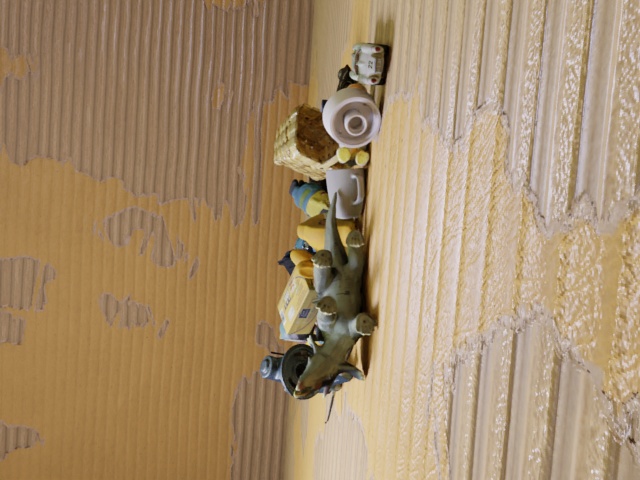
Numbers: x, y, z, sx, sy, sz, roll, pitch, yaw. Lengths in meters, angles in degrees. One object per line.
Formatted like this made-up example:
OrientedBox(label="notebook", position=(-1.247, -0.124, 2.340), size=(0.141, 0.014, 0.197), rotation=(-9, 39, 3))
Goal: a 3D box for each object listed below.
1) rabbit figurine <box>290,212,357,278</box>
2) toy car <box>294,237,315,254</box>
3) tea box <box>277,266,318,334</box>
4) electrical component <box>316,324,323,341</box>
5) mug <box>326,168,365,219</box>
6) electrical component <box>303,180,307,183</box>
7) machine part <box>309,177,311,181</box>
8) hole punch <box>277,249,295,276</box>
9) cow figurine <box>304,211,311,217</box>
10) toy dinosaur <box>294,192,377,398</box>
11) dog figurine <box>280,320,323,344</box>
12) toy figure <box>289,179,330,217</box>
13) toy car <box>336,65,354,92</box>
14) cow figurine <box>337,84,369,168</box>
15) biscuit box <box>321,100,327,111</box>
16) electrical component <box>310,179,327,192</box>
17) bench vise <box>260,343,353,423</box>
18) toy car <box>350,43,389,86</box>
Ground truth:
OrientedBox(label="rabbit figurine", position=(0.019, 0.035, 1.208), size=(0.122, 0.162, 0.173), rotation=(-121, 16, -60))
OrientedBox(label="toy car", position=(-0.003, -0.004, 1.445), size=(0.162, 0.109, 0.103), rotation=(166, 115, -66))
OrientedBox(label="tea box", position=(-0.039, 0.141, 1.309), size=(0.169, 0.068, 0.098), rotation=(-62, 37, 37))
OrientedBox(label="electrical component", position=(0.027, 0.215, 1.255), size=(0.048, 0.075, 0.119), rotation=(-130, 48, -82))
OrientedBox(label="mug", position=(0.063, -0.098, 1.133), size=(0.110, 0.081, 0.107), rotation=(12, 108, 58))
OrientedBox(label="electrical component", position=(-0.006, -0.095, 1.516), size=(0.058, 0.134, 0.114), rotation=(-47, -29, -5))
OrientedBox(label="machine part", position=(0.018, -0.240, 1.582), size=(0.201, 0.087, 0.201), rotation=(135, 140, -81))
OrientedBox(label="hole punch", position=(-0.036, 0.065, 1.590), size=(0.115, 0.142, 0.092), rotation=(64, -154, -25))
OrientedBox(label="cow figurine", position=(0.002, -0.085, 1.684), size=(0.195, 0.085, 0.127), rotation=(-95, 16, -50))
OrientedBox(label="toy dinosaur", position=(0.036, 0.116, 1.057), size=(0.192, 0.131, 0.405), rotation=(102, 175, -54))
OrientedBox(label="dog figurine", position=(-0.039, 0.196, 1.595), size=(0.191, 0.109, 0.219), rotation=(27, -118, -55))
OrientedBox(label="toy figure", position=(-0.005, -0.091, 1.395), size=(0.180, 0.082, 0.089), rotation=(33, 133, 30))
OrientedBox(label="toy car", position=(0.055, -0.354, 1.405), size=(0.089, 0.053, 0.202), rotation=(-90, 14, -54))
OrientedBox(label="cow figurine", position=(0.074, -0.238, 1.130), size=(0.098, 0.068, 0.167), rotation=(-81, -4, -86))
OrientedBox(label="biscuit box", position=(0.025, -0.339, 1.694), size=(0.063, 0.059, 0.202), rotation=(-92, 8, -47))
OrientedBox(label="electrical component", position=(0.022, -0.159, 1.437), size=(0.063, 0.094, 0.021), rotation=(98, 177, -46))
OrientedBox(label="bench vise", position=(-0.005, 0.303, 1.195), size=(0.241, 0.223, 0.129), rotation=(-23, 39, 48))
OrientedBox(label="toy car", position=(0.091, -0.342, 1.041), size=(0.202, 0.056, 0.073), rotation=(-100, 15, -69))
